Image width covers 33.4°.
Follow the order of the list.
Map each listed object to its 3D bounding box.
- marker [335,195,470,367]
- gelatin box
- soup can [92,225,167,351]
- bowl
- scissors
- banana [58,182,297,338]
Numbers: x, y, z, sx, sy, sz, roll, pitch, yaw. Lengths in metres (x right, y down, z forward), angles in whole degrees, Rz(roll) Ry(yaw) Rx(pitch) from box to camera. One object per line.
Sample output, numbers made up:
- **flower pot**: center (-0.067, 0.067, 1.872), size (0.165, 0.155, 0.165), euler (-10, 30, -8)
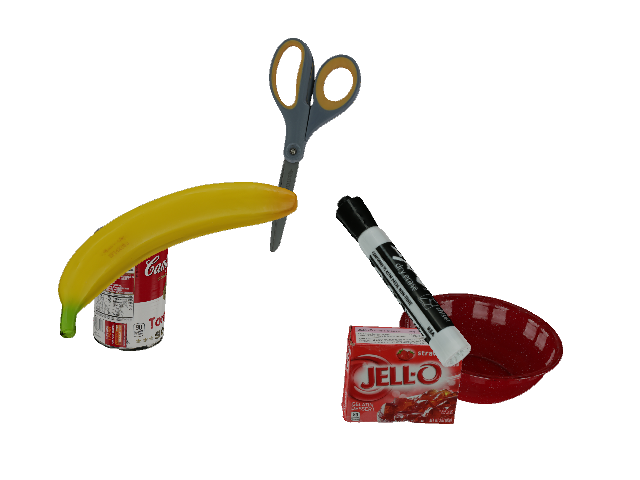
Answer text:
- **marker**: center (0.045, 0.020, 0.615), size (0.020, 0.121, 0.020), euler (-27, -28, -16)
- **gelatin box**: center (0.063, 0.106, 0.833), size (0.089, 0.073, 0.030), euler (2, 26, -3)
- **soup can**: center (-0.177, 0.043, 0.986), size (0.068, 0.102, 0.068), euler (5, 21, -2)
- **bowl**: center (0.156, 0.114, 1.062), size (0.162, 0.055, 0.162), euler (5, 26, -3)
- **scissors**: center (-0.006, -0.092, 1.009), size (0.096, 0.202, 0.016), euler (-4, -2, 6)
- **banana**: center (-0.113, 0.000, 0.776), size (0.197, 0.070, 0.037), euler (-31, -23, -17)
